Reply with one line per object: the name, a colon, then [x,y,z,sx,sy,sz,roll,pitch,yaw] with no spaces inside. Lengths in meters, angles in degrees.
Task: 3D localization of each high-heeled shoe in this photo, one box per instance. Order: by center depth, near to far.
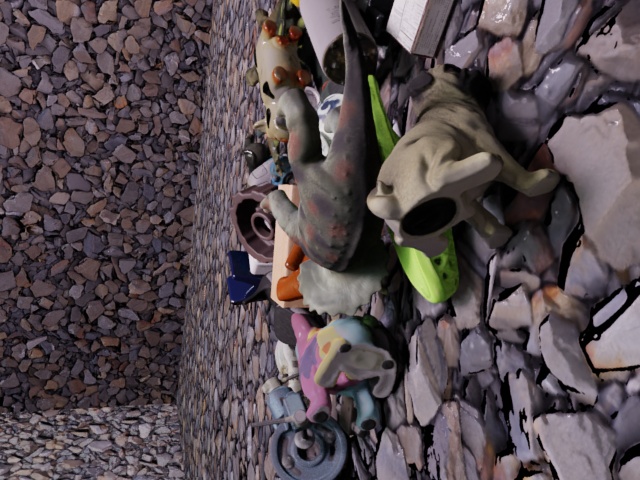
high-heeled shoe: [-0.041,0.126,1.054,0.249,0.145,0.086,22,125,39]

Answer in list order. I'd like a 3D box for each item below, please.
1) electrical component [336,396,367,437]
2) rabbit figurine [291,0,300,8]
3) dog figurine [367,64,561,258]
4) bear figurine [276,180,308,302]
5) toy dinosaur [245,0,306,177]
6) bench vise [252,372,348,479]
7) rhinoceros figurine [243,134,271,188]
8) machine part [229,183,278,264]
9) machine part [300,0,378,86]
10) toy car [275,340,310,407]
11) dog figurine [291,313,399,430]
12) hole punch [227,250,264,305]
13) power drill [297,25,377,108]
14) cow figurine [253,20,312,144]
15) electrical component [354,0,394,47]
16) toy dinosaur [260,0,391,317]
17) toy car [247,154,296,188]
electrical component: [0.048,0.255,0.809,0.094,0.021,0.063,-163,77,-71]
rabbit figurine: [-0.066,-0.530,1.012,0.162,0.173,0.121,168,108,-74]
dog figurine: [0.100,-0.093,0.505,0.121,0.172,0.191,-54,44,39]
bear figurine: [0.000,-0.004,0.838,0.132,0.120,0.196,137,134,-68]
toy dinosaur: [-0.086,-0.367,1.145,0.199,0.105,0.470,-173,84,-68]
bench vise: [-0.032,0.291,0.847,0.240,0.129,0.224,86,166,-56]
rhinoceros figurine: [-0.138,-0.163,1.272,0.190,0.073,0.112,91,-176,-58]
machine part: [-0.107,-0.034,1.104,0.180,0.056,0.179,25,133,31]
machine part: [0.022,-0.286,0.729,0.079,0.079,0.243,112,154,-43]
toy car: [-0.054,0.264,1.040,0.073,0.056,0.202,123,144,-55]
dog figurine: [0.021,0.153,0.778,0.219,0.108,0.191,-116,38,-62]
hole punch: [-0.161,0.082,1.263,0.142,0.116,0.092,-116,22,-56]
power drill: [0.025,-0.274,0.877,0.232,0.086,0.207,118,141,-55]
cow figurine: [-0.069,-0.252,0.910,0.127,0.085,0.195,136,127,-59]
electrical component: [0.080,-0.315,0.756,0.119,0.048,0.074,-117,34,-53]
toy dinosaur: [0.023,-0.038,0.604,0.192,0.131,0.404,58,164,21]
toy car: [-0.109,-0.111,1.177,0.109,0.103,0.161,-123,42,-60]
